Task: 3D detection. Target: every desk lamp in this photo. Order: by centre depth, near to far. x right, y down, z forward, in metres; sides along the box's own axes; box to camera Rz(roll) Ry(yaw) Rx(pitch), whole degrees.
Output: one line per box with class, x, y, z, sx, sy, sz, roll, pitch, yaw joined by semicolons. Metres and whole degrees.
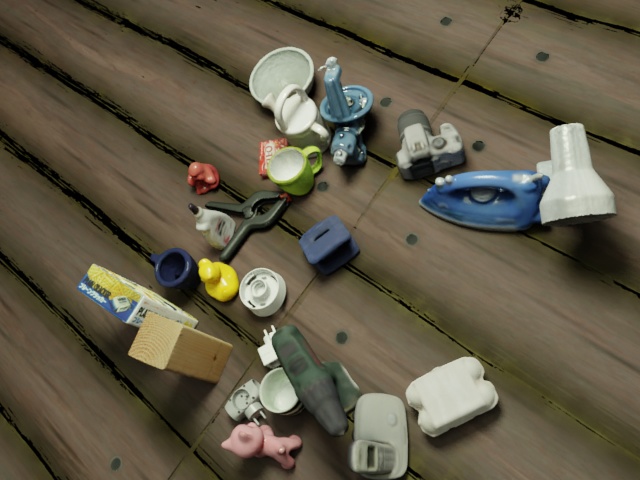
desk lamp;0.446;-0.099;1.025;0.117;0.214;0.203;-7;67;17

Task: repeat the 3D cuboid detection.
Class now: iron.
iron;0.310;-0.095;1.113;0.257;0.142;0.119;2;70;20

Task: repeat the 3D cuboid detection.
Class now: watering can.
watering can;-0.056;-0.273;1.282;0.172;0.194;0.101;9;73;23

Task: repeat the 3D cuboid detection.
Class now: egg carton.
egg carton;0.235;0.279;1.030;0.150;0.069;0.107;-30;62;6

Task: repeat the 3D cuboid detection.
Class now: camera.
camera;0.222;-0.218;1.216;0.143;0.101;0.137;-16;65;13

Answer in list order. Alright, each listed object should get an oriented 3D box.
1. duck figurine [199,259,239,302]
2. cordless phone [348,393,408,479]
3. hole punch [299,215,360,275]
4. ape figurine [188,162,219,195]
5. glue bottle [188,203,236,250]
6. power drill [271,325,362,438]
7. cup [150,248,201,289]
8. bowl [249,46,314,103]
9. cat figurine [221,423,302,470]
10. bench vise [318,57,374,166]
duck figurine;-0.231;0.083;1.262;0.077;0.086;0.104;-40;62;1
cordless phone;0.092;0.337;0.991;0.094;0.185;0.147;-8;67;16
hole punch;0.011;0.004;1.206;0.108;0.091;0.101;-37;62;2
ape figurine;-0.285;-0.156;1.373;0.077;0.092;0.076;24;79;26
glue bottle;-0.245;-0.040;1.267;0.037;0.173;0.078;5;71;21
power drill;0.004;0.262;1.039;0.075;0.209;0.229;-40;62;1
cup;-0.321;0.070;1.294;0.117;0.095;0.092;22;78;26
bowl;-0.083;-0.384;1.404;0.167;0.075;0.167;-7;67;17
cat figurine;-0.114;0.386;1.082;0.127;0.118;0.067;9;72;22
bench vise;0.059;-0.273;1.227;0.121;0.220;0.207;-16;65;13
